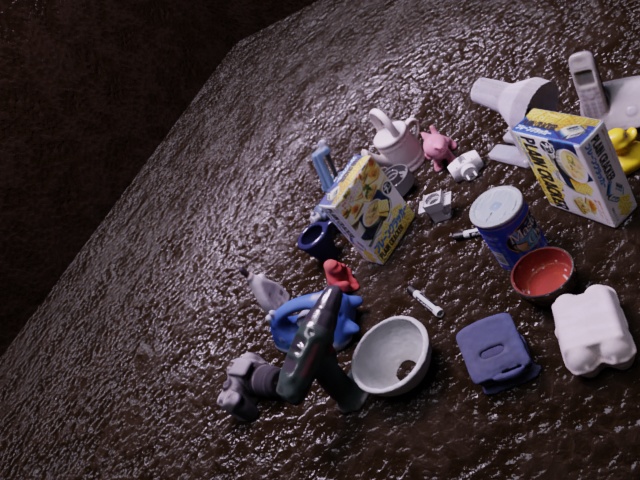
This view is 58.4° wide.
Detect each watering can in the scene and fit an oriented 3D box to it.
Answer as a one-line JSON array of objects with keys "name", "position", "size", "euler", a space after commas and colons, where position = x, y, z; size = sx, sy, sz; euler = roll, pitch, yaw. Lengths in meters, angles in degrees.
[{"name": "watering can", "position": [0.188, -0.265, 1.521], "size": [0.100, 0.195, 0.173], "euler": [9, 58, 51]}]

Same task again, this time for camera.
[{"name": "camera", "position": [-0.147, 0.321, 1.273], "size": [0.136, 0.101, 0.143], "euler": [-5, 48, 44]}]

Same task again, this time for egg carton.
[{"name": "egg carton", "position": [0.428, 0.142, 0.904], "size": [0.107, 0.070, 0.150], "euler": [-24, 36, 26]}]

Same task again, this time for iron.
[{"name": "iron", "position": [-0.036, 0.179, 1.285], "size": [0.257, 0.142, 0.118], "euler": [-22, 38, 29]}]

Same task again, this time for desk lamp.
[{"name": "desk lamp", "position": [0.427, -0.261, 1.246], "size": [0.118, 0.214, 0.202], "euler": [-48, 33, -9]}]

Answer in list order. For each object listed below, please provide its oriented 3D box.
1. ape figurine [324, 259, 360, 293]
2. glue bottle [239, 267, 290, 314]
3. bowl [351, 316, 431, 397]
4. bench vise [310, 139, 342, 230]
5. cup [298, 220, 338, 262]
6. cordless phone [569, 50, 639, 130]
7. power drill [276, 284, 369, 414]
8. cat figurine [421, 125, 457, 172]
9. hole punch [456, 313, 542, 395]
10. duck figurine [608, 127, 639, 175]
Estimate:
[{"name": "ape figurine", "position": [0.043, 0.082, 1.362], "size": [0.076, 0.092, 0.078], "euler": [-14, 41, 36]}, {"name": "glue bottle", "position": [-0.144, 0.122, 1.436], "size": [0.037, 0.174, 0.078], "euler": [-15, 41, 35]}, {"name": "bowl", "position": [0.147, 0.233, 1.090], "size": [0.167, 0.075, 0.167], "euler": [-27, 35, 22]}, {"name": "bench vise", "position": [0.037, -0.143, 1.513], "size": [0.121, 0.220, 0.207], "euler": [-7, 46, 42]}, {"name": "cup", "position": [0.014, 0.005, 1.481], "size": [0.118, 0.095, 0.091], "euler": [-39, 32, 5]}, {"name": "cordless phone", "position": [0.589, -0.308, 1.157], "size": [0.147, 0.186, 0.094], "euler": [-6, 47, 43]}, {"name": "power drill", "position": [0.021, 0.230, 1.101], "size": [0.075, 0.209, 0.230], "euler": [7, 56, 50]}, {"name": "cat figurine", "position": [0.296, -0.241, 1.451], "size": [0.067, 0.118, 0.128], "euler": [-23, 37, 27]}, {"name": "hole punch", "position": [0.298, 0.191, 0.965], "size": [0.108, 0.091, 0.101], "euler": [-29, 35, 20]}, {"name": "duck figurine", "position": [0.573, -0.174, 1.109], "size": [0.104, 0.086, 0.077], "euler": [-34, 33, 12]}]
